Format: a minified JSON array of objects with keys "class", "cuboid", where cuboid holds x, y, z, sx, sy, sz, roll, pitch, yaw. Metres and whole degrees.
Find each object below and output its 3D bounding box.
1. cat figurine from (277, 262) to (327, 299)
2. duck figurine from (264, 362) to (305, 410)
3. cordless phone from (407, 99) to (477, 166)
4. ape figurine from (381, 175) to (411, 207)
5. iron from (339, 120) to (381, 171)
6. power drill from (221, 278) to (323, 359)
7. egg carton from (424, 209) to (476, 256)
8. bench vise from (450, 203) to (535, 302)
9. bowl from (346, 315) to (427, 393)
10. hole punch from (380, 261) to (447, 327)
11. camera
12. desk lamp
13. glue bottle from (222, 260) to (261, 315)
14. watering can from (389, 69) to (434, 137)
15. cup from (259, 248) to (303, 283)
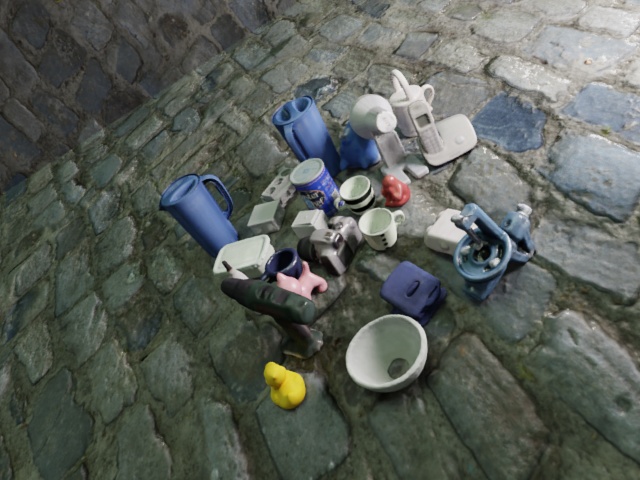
[{"class":"cat figurine","cuboid":[-0.056,0.110,1.361,0.067,0.118,0.128,10,54,43]},{"class":"duck figurine","cuboid":[-0.082,0.297,1.197,0.077,0.086,0.104,-38,37,-6]},{"class":"cordless phone","cuboid":[0.313,-0.296,1.487,0.147,0.186,0.094,-28,37,8]},{"class":"ape figurine","cuboid":[0.188,-0.130,1.471,0.076,0.092,0.077,-28,37,7]},{"class":"iron","cuboid":[0.131,-0.325,1.690,0.118,0.142,0.258,-1,48,36]},{"class":"power drill","cuboid":[-0.090,0.166,1.246,0.228,0.209,0.076,4,50,39]},{"class":"egg carton","cuboid":[0.306,-0.010,1.268,0.149,0.070,0.107,19,60,47]},{"class":"bench vise","cuboid":[0.327,-0.013,1.130,0.121,0.220,0.208,7,52,41]},{"class":"bowl","cuboid":[0.139,0.233,1.115,0.167,0.075,0.167,-20,39,17]},{"class":"hole punch","cuboid":[0.196,0.109,1.198,0.100,0.091,0.109,16,59,46]},{"class":"camera","cuboid":[0.013,0.005,1.441,0.136,0.101,0.143,2,49,38]},{"class":"desk lamp","cuboid":[0.180,-0.277,1.540,0.118,0.214,0.202,-33,37,0]},{"class":"glue bottle","cuboid":[-0.192,0.110,1.414,0.037,0.174,0.078,-35,37,-2]},{"class":"watering can","cuboid":[0.243,-0.396,1.643,0.173,0.195,0.100,-45,38,-15]},{"class":"cup","cuboid":[-0.087,0.090,1.425,0.118,0.095,0.091,-40,37,-9]}]
